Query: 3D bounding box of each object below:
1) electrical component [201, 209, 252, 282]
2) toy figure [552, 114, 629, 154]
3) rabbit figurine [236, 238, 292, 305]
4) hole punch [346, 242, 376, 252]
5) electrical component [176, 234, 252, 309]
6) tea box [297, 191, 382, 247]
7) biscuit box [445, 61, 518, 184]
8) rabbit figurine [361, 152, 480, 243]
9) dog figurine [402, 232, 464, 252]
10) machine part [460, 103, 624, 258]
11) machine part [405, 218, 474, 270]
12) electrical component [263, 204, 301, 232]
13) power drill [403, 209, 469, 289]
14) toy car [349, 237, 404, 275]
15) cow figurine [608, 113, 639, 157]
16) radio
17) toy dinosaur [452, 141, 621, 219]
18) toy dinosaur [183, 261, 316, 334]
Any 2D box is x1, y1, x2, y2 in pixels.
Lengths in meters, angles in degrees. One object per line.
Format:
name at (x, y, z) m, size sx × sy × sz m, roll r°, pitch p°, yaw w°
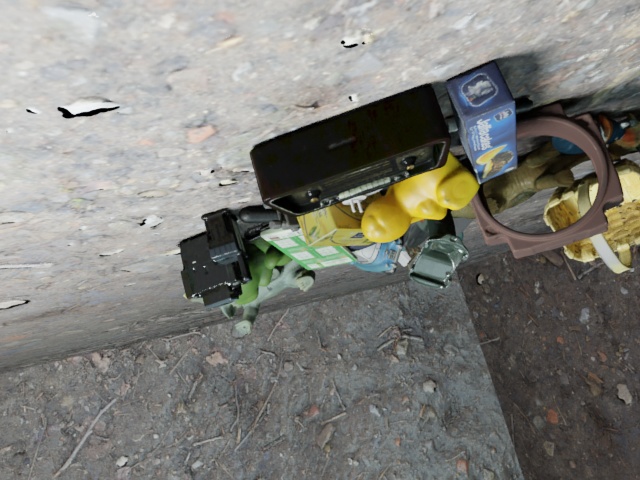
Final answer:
electrical component at (-0.148, 0.015, 0.873) m, size 0.048 × 0.119 × 0.075 m, roll -17°, pitch 171°, yaw 4°
toy figure at (0.457, -0.180, 0.905) m, size 0.154 × 0.057 × 0.064 m, roll -15°, pitch 176°, yaw -30°
rabbit figurine at (-0.123, 0.031, 1.097) m, size 0.170 × 0.121 × 0.159 m, roll -31°, pitch 167°, yaw -19°
hole punch at (0.095, -0.023, 1.022) m, size 0.115 × 0.092 × 0.142 m, roll 16°, pitch 148°, yaw -37°
electrical component at (-0.188, 0.051, 0.959) m, size 0.115 × 0.134 × 0.058 m, roll -23°, pitch 168°, yaw 23°
tea box at (0.040, -0.045, 0.878) m, size 0.068 × 0.098 × 0.169 m, roll -31°, pitch 163°, yaw 36°
biscuit box at (0.208, -0.139, 0.675) m, size 0.059 × 0.063 × 0.202 m, roll -22°, pitch 160°, yaw 15°
rabbit figurine at (0.130, -0.066, 0.796) m, size 0.173 × 0.122 × 0.162 m, roll -44°, pitch 179°, yaw 6°
dog figurine at (0.262, -0.015, 1.337) m, size 0.192 × 0.108 × 0.219 m, roll -17°, pitch 166°, yaw 12°
machine part at (0.327, -0.086, 0.807) m, size 0.201 × 0.201 × 0.087 m, roll -19°, pitch 165°, yaw 21°
machine part at (0.270, -0.020, 1.202) m, size 0.243 × 0.079 × 0.079 m, roll -43°, pitch 179°, yaw -21°
electrical component at (-0.047, -0.044, 0.858) m, size 0.094 × 0.063 × 0.021 m, roll -7°, pitch 165°, yaw -44°
power drill at (0.203, -0.012, 0.950) m, size 0.086 × 0.207 × 0.231 m, roll 22°, pitch 131°, yaw -1°
toy car at (0.110, 0.019, 1.210) m, size 0.103 × 0.109 × 0.162 m, roll 18°, pitch -179°, yaw -26°
cow figurine at (0.615, -0.197, 0.968) m, size 0.195 × 0.085 × 0.127 m, roll -17°, pitch 175°, yaw 18°
radio at (0.041, -0.101, 0.671) m, size 0.230 × 0.073 × 0.131 m, roll -17°, pitch 169°, yaw 10°
toy dinosaur at (0.329, -0.092, 1.055) m, size 0.472 × 0.105 × 0.198 m, roll -15°, pitch 174°, yaw 20°
toy dinosaur at (-0.121, 0.085, 1.275) m, size 0.405 × 0.131 × 0.192 m, roll -29°, pitch -155°, yaw 10°
